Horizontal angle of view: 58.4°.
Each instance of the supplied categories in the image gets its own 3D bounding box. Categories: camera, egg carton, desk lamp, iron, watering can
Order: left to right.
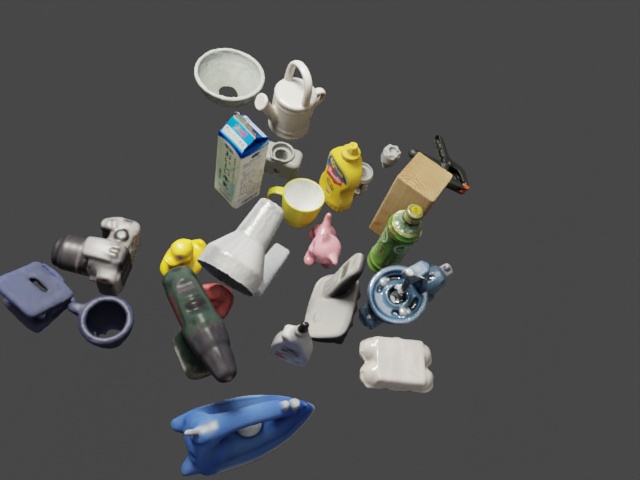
[{"bbox_3d":[-0.427,0.017,1.091,0.137,0.100,0.143,14,59,-6],"label":"camera"},{"bbox_3d":[-0.137,0.026,1.092,0.118,0.213,0.203,31,58,5],"label":"desk lamp"},{"bbox_3d":[-0.117,0.309,0.979,0.259,0.141,0.118,-13,65,-20],"label":"iron"},{"bbox_3d":[-0.063,-0.324,1.320,0.101,0.194,0.173,41,60,11],"label":"watering can"},{"bbox_3d":[0.149,0.246,1.124,0.150,0.069,0.107,7,60,-10],"label":"egg carton"}]

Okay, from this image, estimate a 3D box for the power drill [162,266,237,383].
[{"bbox_3d":[-0.208,0.167,0.997,0.076,0.208,0.229,-22,68,-24],"label":"power drill"}]

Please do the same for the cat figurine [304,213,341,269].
[{"bbox_3d":[0.011,0.004,1.198,0.067,0.117,0.128,11,59,-8],"label":"cat figurine"}]

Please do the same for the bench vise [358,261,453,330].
[{"bbox_3d":[0.181,0.078,1.138,0.121,0.219,0.208,41,60,11],"label":"bench vise"}]

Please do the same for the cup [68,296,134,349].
[{"bbox_3d":[-0.391,0.153,1.026,0.118,0.095,0.092,22,58,-1],"label":"cup"}]

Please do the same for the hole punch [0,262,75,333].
[{"bbox_3d":[-0.512,0.092,1.032,0.108,0.091,0.101,38,59,9],"label":"hole punch"}]

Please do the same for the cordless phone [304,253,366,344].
[{"bbox_3d":[0.036,0.112,1.103,0.094,0.185,0.147,16,58,-4],"label":"cordless phone"}]

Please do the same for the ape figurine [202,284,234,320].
[{"bbox_3d":[-0.200,0.112,1.099,0.076,0.092,0.077,-17,66,-22],"label":"ape figurine"}]

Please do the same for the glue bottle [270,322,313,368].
[{"bbox_3d":[-0.044,0.184,1.050,0.078,0.173,0.037,21,58,-1],"label":"glue bottle"}]

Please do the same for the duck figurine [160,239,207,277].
[{"bbox_3d":[-0.268,0.027,1.133,0.077,0.086,0.105,44,60,12],"label":"duck figurine"}]

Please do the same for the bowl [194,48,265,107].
[{"bbox_3d":[-0.219,-0.378,1.382,0.167,0.074,0.167,6,60,-11],"label":"bowl"}]
